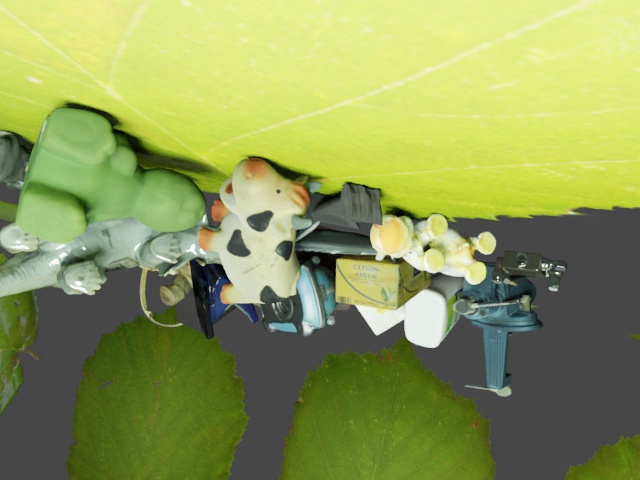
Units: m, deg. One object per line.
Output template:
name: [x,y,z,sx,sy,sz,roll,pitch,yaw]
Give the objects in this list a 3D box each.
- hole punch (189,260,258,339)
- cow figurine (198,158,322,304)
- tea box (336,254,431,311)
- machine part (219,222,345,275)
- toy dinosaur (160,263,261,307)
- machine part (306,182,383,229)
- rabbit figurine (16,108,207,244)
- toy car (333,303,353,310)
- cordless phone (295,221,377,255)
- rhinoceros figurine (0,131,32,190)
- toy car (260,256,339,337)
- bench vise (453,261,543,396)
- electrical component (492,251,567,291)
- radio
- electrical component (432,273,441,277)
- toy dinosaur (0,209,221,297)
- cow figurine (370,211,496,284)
hole punch: [-0.161,0.083,0.879,0.092,0.115,0.142,-13,-155,-15]
cow figurine: [-0.060,-0.004,0.585,0.127,0.085,0.194,4,137,10]
tea box: [0.101,0.049,0.813,0.098,0.068,0.169,6,-168,25]
machine part: [-0.074,0.014,0.941,0.201,0.087,0.201,15,170,-23]
toy dinosaur: [-0.229,0.047,1.056,0.472,0.105,0.198,33,-150,34]
machine part: [0.024,-0.036,0.617,0.084,0.039,0.139,20,171,-20]
rabbit figurine: [-0.208,-0.047,0.555,0.170,0.121,0.159,19,176,-31]
toy car: [-0.042,0.086,0.917,0.202,0.053,0.089,10,175,-1]
cordless phone: [-0.002,-0.002,0.748,0.184,0.088,0.146,8,173,-11]
rhinoceros figurine: [-0.354,-0.086,0.703,0.112,0.073,0.190,21,176,9]
toy car: [-0.025,0.086,0.817,0.103,0.109,0.162,-12,175,-37]
bench vise: [0.307,0.155,0.927,0.129,0.240,0.223,1,-176,35]
electrical component: [0.302,0.046,0.776,0.102,0.045,0.078,7,173,28]
radio: [-0.226,0.100,1.216,0.073,0.131,0.229,19,-149,26]
electrical component: [0.210,0.061,1.110,0.063,0.021,0.094,14,172,-21]
toy dinosaur: [-0.287,0.011,0.706,0.405,0.131,0.192,-12,174,-27]
cow figurine: [0.123,0.003,0.663,0.167,0.068,0.098,16,177,-24]
